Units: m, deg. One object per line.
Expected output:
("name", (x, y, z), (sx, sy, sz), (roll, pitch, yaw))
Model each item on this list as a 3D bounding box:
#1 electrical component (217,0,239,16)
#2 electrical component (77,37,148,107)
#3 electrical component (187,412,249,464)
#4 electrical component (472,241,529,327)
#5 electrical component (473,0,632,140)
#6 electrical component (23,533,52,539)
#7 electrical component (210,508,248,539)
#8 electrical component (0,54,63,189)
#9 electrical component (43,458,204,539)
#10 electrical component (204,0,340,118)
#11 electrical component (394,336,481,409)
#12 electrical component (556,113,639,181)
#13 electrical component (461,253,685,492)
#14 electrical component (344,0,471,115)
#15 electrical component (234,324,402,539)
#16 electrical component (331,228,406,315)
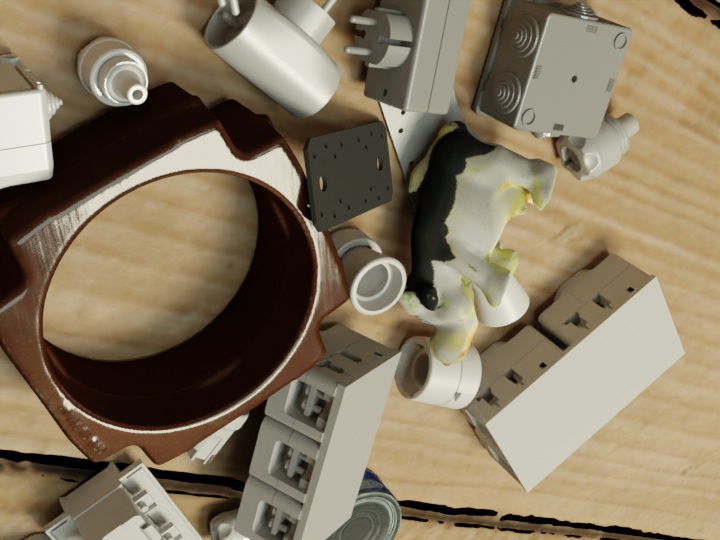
("electrical component", (-0.080, -0.179, 0.590), (0.043, 0.077, 0.079), (-24, 127, -20))
("electrical component", (-0.135, -0.108, 0.604), (0.035, 0.061, 0.035), (-16, 123, -25))
("electrical component", (-0.107, 0.109, 0.762), (0.040, 0.040, 0.046), (26, 106, -40))
("electrical component", (0.102, 0.006, 0.839), (0.044, 0.044, 0.065), (-35, 125, -12))
("electrical component", (0.139, -0.143, 0.772), (0.100, 0.048, 0.099), (1, 115, -34))
("electrical component", (-0.240, 0.233, 0.733), (0.095, 0.059, 0.053), (-26, 127, -18))
("electrical component", (-0.083, 0.198, 0.832), (0.061, 0.035, 0.035), (-13, 122, -30))
("electrical component", (-0.207, -0.075, 0.577), (0.096, 0.062, 0.061), (-13, 122, -27))
("electrical component", (-0.157, 0.203, 0.768), (0.079, 0.063, 0.121), (-35, 129, -12))
("electrical component", (-0.042, -0.145, 0.656), (0.077, 0.043, 0.079), (35, 93, -41))
("electrical component", (0.060, 0.079, 0.845), (0.047, 0.055, 0.055), (11, 109, -33))
("electrical component", (0.187, -0.100, 0.831), (0.062, 0.043, 0.043), (-31, 129, -16))
("electrical component", (0.177, 0.085, 0.919), (0.186, 0.060, 0.105), (-39, 130, -8))
("electrical component", (0.022, -0.147, 0.685), (0.076, 0.047, 0.083), (-2, 111, -37))
("electrical component", (-0.035, 0.124, 0.786), (0.089, 0.062, 0.150), (-25, 135, -60))
("electrical component", (0.000, 0.000, 0.758), (0.045, 0.055, 0.045), (-16, 123, -25))
